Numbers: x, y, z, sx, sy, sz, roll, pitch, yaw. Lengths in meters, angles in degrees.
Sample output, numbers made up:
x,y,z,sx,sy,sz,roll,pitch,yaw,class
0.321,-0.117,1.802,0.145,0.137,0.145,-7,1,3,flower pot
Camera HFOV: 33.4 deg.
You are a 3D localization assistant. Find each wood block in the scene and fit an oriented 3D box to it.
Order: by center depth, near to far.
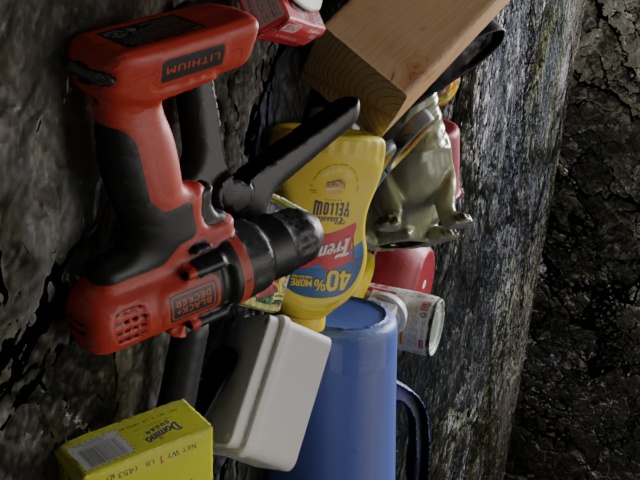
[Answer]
x,y,z,sx,sy,sz,roll,pitch,yaw,class
0.089,-0.195,0.914,0.206,0.091,0.090,-48,176,-23,wood block

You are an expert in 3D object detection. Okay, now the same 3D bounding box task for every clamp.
x,y,z,sx,sy,sz,roll,pitch,yaw,class
-0.070,-0.041,0.706,0.164,0.036,0.210,32,80,-38,clamp
-0.104,0.132,0.753,0.120,0.039,0.171,70,36,-60,clamp

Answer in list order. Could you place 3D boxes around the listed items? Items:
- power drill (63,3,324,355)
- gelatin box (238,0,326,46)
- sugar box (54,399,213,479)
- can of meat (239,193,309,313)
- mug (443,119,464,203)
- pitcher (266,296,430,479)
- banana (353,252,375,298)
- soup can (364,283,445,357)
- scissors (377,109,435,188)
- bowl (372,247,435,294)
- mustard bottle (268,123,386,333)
x,y,z,sx,sy,sz,roll,pitch,yaw,class
-0.071,-0.039,0.630,0.184,0.057,0.188,-24,124,-37,power drill
-0.035,-0.176,0.715,0.089,0.030,0.073,65,20,4,gelatin box
-0.117,0.199,0.693,0.093,0.048,0.176,-17,119,-33,sugar box
-0.054,0.007,0.802,0.102,0.057,0.084,26,79,-71,can of meat
0.115,-0.095,1.222,0.117,0.093,0.081,-113,-162,-64,mug
0.022,0.179,1.014,0.149,0.145,0.243,-35,131,-64,pitcher
0.023,0.074,1.109,0.069,0.037,0.197,83,25,-44,banana
0.082,0.087,1.190,0.068,0.102,0.068,12,90,-72,soup can
0.038,-0.047,0.992,0.096,0.016,0.202,-33,167,-47,scissors
0.102,0.051,1.308,0.162,0.055,0.162,12,90,-72,bowl
-0.006,0.001,0.896,0.096,0.058,0.192,2,105,-26,mustard bottle
